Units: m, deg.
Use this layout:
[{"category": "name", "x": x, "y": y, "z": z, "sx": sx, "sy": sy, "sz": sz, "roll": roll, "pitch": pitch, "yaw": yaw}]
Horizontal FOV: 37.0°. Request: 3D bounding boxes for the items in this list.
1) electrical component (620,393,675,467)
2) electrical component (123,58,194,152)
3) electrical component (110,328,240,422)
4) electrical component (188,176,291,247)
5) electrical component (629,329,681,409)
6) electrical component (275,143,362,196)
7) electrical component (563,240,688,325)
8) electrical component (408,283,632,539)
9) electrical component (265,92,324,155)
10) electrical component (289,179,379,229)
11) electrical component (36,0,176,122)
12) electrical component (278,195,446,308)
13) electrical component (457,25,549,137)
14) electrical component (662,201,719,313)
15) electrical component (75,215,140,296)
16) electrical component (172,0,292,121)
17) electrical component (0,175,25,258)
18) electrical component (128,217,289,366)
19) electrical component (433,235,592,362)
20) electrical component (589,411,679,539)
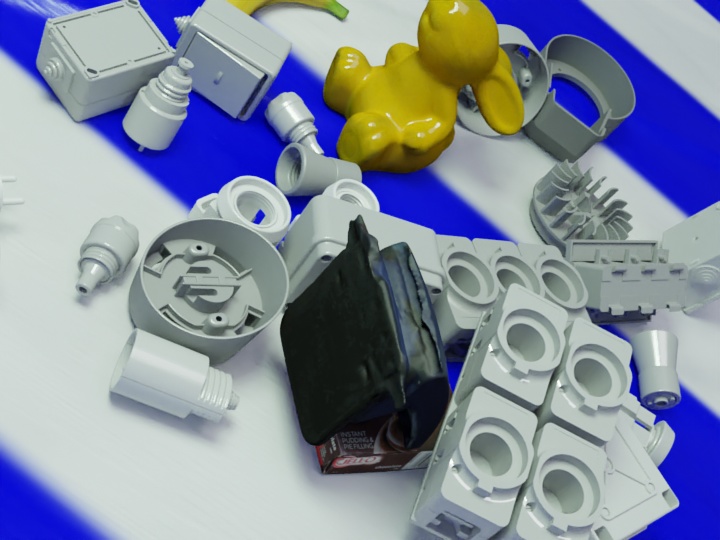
[{"category": "electrical component", "x": 0.228, "y": 0.137, "z": 0.899, "sx": 0.055, "sy": 0.048, "sz": 0.066, "roll": 33, "pitch": 42, "yaw": 3}, {"category": "electrical component", "x": -0.151, "y": -0.128, "z": 0.825, "sx": 0.040, "sy": 0.078, "sz": 0.040, "roll": 27, "pitch": 30, "yaw": -17}, {"category": "electrical component", "x": -0.117, "y": 0.073, "z": 0.702, "sx": 0.081, "sy": 0.043, "sz": 0.043, "roll": 24, "pitch": 45, "yaw": -18}, {"category": "electrical component", "x": -0.087, "y": -0.033, "z": 0.802, "sx": 0.078, "sy": 0.057, "sz": 0.058, "roll": 50, "pitch": 43, "yaw": 10}, {"category": "electrical component", "x": 0.268, "y": 0.092, "z": 0.970, "sx": 0.044, "sy": 0.044, "sz": 0.065, "roll": 20, "pitch": 51, "yaw": -22}, {"category": "electrical component", "x": -0.032, "y": -0.077, "z": 0.893, "sx": 0.065, "sy": 0.044, "sz": 0.044, "roll": 10, "pitch": 50, "yaw": -36}, {"category": "electrical component", "x": 0.241, "y": 0.013, "z": 0.989, "sx": 0.121, "sy": 0.063, "sz": 0.078, "roll": -1, "pitch": 97, "yaw": -37}, {"category": "electrical component", "x": 0.120, "y": 0.110, "z": 0.755, "sx": 0.105, "sy": 0.060, "sz": 0.186, "roll": 28, "pitch": 52, "yaw": -4}, {"category": "electrical component", "x": -0.053, "y": -0.120, "z": 0.918, "sx": 0.035, "sy": 0.035, "sz": 0.061, "roll": -25, "pitch": 75, "yaw": -46}, {"category": "electrical component", "x": -0.016, "y": -0.040, "z": 0.861, "sx": 0.066, "sy": 0.055, "sz": 0.048, "roll": 16, "pitch": 47, "yaw": -25}, {"category": "electrical component", "x": -0.202, "y": -0.158, "z": 0.826, "sx": 0.096, "sy": 0.061, "sz": 0.061, "roll": -28, "pitch": 74, "yaw": -38}, {"category": "electrical component", "x": 0.000, "y": 0.000, "z": 0.823, "sx": 0.113, "sy": 0.078, "sz": 0.057, "roll": 17, "pitch": 45, "yaw": -25}, {"category": "electrical component", "x": 0.136, "y": -0.191, "z": 1.071, "sx": 0.099, "sy": 0.099, "sz": 0.064, "roll": 10, "pitch": 44, "yaw": -30}, {"category": "electrical component", "x": 0.350, "y": -0.017, "z": 1.078, "sx": 0.048, "sy": 0.100, "sz": 0.099, "roll": 41, "pitch": 40, "yaw": -20}, {"category": "electrical component", "x": -0.176, "y": -0.007, "z": 0.734, "sx": 0.035, "sy": 0.035, "sz": 0.061, "roll": 31, "pitch": 46, "yaw": -11}, {"category": "electrical component", "x": -0.116, "y": -0.179, "z": 0.900, "sx": 0.096, "sy": 0.061, "sz": 0.061, "roll": 31, "pitch": 43, "yaw": -11}, {"category": "electrical component", "x": -0.256, "y": -0.051, "z": 0.698, "sx": 0.074, "sy": 0.052, "sz": 0.138, "roll": -6, "pitch": 59, "yaw": -39}, {"category": "electrical component", "x": -0.107, "y": 0.015, "z": 0.742, "sx": 0.099, "sy": 0.064, "sz": 0.099, "roll": 20, "pitch": 46, "yaw": -22}, {"category": "electrical component", "x": 0.114, "y": 0.024, "z": 0.898, "sx": 0.150, "sy": 0.061, "sz": 0.089, "roll": 4, "pitch": 54, "yaw": -34}, {"category": "electrical component", "x": 0.173, "y": 0.161, "z": 0.829, "sx": 0.109, "sy": 0.056, "sz": 0.108, "roll": -13, "pitch": 64, "yaw": -42}]
